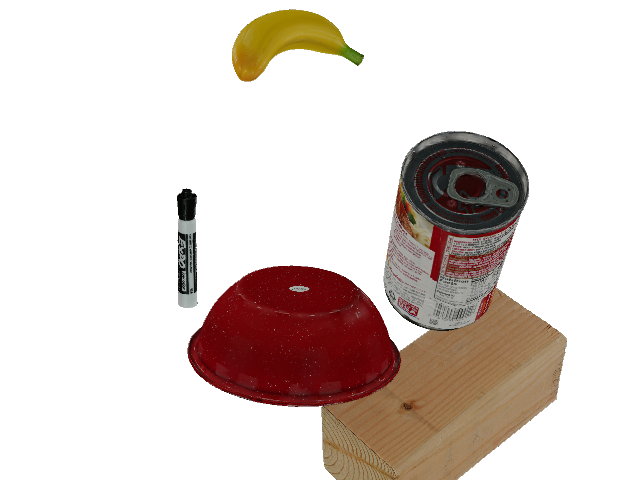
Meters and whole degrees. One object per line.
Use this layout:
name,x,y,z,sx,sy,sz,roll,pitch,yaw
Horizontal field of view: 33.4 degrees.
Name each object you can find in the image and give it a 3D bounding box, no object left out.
wood block,0.107,0.140,0.924,0.205,0.090,0.091,-31,50,-27
banana,-0.030,-0.184,0.983,0.070,0.037,0.197,38,32,20
bowl,-0.018,0.061,0.797,0.162,0.055,0.162,3,21,-1
soup can,0.073,-0.002,0.600,0.068,0.068,0.102,0,-36,-4
marker,-0.129,0.008,1.033,0.020,0.121,0.020,2,23,-1
